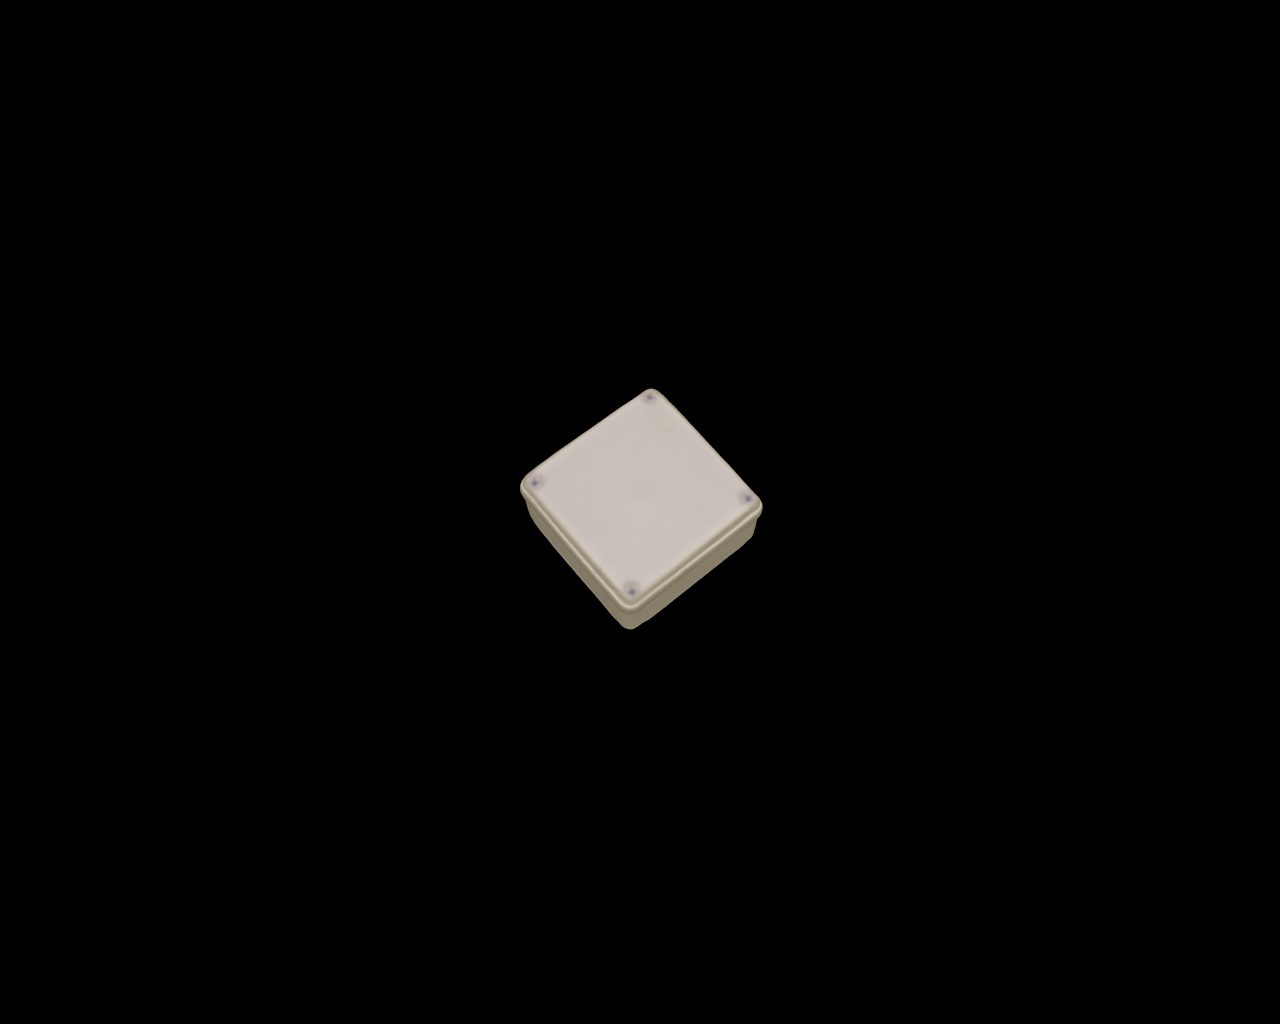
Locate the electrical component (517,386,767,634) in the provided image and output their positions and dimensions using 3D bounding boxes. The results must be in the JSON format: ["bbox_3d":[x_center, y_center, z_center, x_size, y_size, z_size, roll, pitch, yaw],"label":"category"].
[{"bbox_3d":[0.001,-0.003,0.650,0.109,0.109,0.056,-37,-19,-15],"label":"electrical component"}]
